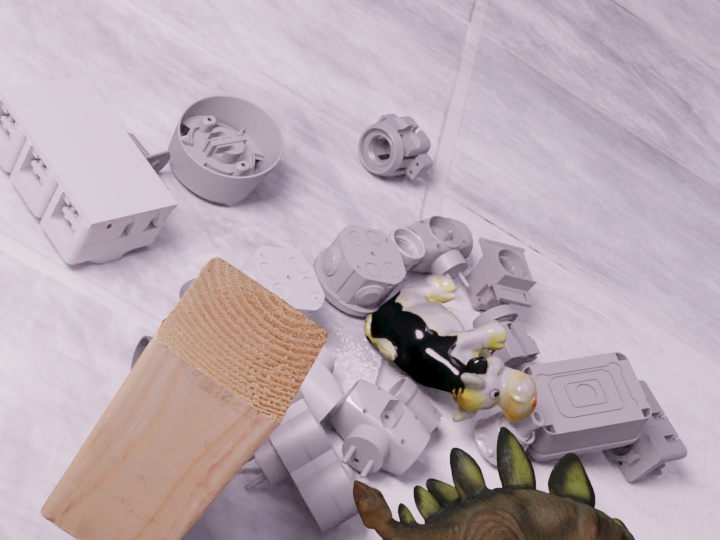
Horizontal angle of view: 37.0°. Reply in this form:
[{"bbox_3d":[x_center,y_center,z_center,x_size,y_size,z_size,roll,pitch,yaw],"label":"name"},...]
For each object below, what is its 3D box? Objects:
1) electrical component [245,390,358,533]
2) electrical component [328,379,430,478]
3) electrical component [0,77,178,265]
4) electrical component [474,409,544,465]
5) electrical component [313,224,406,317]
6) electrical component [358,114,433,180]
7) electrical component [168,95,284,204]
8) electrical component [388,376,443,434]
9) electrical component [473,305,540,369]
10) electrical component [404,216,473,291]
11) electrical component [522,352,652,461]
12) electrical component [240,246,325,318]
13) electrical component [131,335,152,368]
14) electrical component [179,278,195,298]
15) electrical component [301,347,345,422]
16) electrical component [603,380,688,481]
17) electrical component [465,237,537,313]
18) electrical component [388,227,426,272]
[{"bbox_3d":[-0.061,0.141,0.829,0.074,0.052,0.138,-30,80,-6],"label":"electrical component"},{"bbox_3d":[0.009,0.141,0.893,0.077,0.043,0.079,39,38,0],"label":"electrical component"},{"bbox_3d":[-0.238,-0.083,0.900,0.089,0.061,0.150,-19,66,-47],"label":"electrical component"},{"bbox_3d":[0.138,0.146,0.974,0.048,0.062,0.048,31,40,-30],"label":"electrical component"},{"bbox_3d":[0.000,0.000,1.018,0.080,0.051,0.080,22,41,-21],"label":"electrical component"},{"bbox_3d":[0.035,-0.133,1.174,0.057,0.058,0.078,-17,64,-49],"label":"electrical component"},{"bbox_3d":[-0.129,-0.114,1.015,0.099,0.064,0.099,22,42,-21],"label":"electrical component"},{"bbox_3d":[0.044,0.123,0.944,0.046,0.040,0.040,43,38,-4],"label":"electrical component"},{"bbox_3d":[0.142,0.068,1.071,0.066,0.048,0.055,-5,63,-42],"label":"electrical component"},{"bbox_3d":[0.085,-0.012,1.104,0.077,0.044,0.079,-9,59,-43],"label":"electrical component"},{"bbox_3d":[0.208,0.130,1.023,0.113,0.057,0.078,-7,54,-14],"label":"electrical component"},{"bbox_3d":[-0.075,0.022,0.932,0.080,0.051,0.080,28,36,-23],"label":"electrical component"},{"bbox_3d":[-0.133,0.080,0.840,0.081,0.043,0.043,14,45,-28],"label":"electrical component"},{"bbox_3d":[-0.128,0.040,0.881,0.045,0.045,0.055,21,42,-22],"label":"electrical component"},{"bbox_3d":[-0.047,0.085,0.903,0.077,0.043,0.079,42,38,4],"label":"electrical component"},{"bbox_3d":[0.275,0.161,1.081,0.056,0.050,0.089,0,52,-40],"label":"electrical component"},{"bbox_3d":[0.143,0.010,1.113,0.042,0.063,0.081,13,45,-28],"label":"electrical component"},{"bbox_3d":[0.037,-0.013,1.065,0.040,0.046,0.040,22,41,-21],"label":"electrical component"}]
